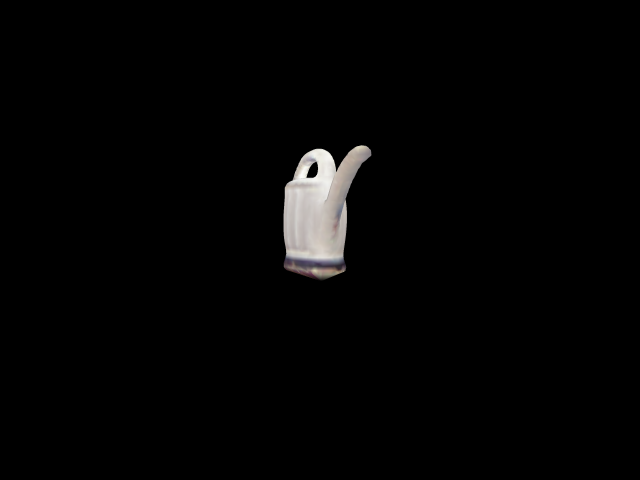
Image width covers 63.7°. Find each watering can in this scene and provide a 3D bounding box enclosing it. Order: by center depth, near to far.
[{"bbox_3d":[0.003,-0.043,0.850,0.104,0.224,0.348,0,2,-17],"label":"watering can"}]
